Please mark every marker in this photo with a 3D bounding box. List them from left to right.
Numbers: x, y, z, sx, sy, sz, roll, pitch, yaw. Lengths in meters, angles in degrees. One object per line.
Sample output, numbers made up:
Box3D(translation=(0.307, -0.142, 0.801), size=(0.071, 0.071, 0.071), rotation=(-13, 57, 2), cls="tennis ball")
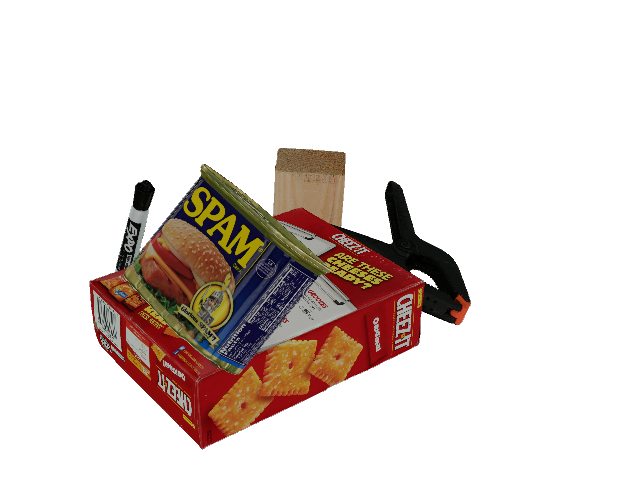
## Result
Box3D(translation=(-0.180, -0.007, 1.034), size=(0.020, 0.121, 0.020), rotation=(14, 34, -10), cls="marker")

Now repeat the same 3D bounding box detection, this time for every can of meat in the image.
Box3D(translation=(-0.058, 0.017, 0.636), size=(0.102, 0.084, 0.057), rotation=(41, 4, 37), cls="can of meat")

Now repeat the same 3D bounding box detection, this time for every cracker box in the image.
Box3D(translation=(-0.050, 0.061, 0.851), size=(0.213, 0.072, 0.164), rotation=(-20, 36, -33), cls="cracker box")

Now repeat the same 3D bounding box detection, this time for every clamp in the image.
Box3D(translation=(0.078, 0.017, 1.179), size=(0.164, 0.036, 0.210), rotation=(-16, 50, -33), cls="clamp")

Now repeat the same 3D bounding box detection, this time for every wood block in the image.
Box3D(translation=(-0.018, -0.008, 1.399), size=(0.090, 0.206, 0.091), rotation=(4, 25, -1), cls="wood block")
